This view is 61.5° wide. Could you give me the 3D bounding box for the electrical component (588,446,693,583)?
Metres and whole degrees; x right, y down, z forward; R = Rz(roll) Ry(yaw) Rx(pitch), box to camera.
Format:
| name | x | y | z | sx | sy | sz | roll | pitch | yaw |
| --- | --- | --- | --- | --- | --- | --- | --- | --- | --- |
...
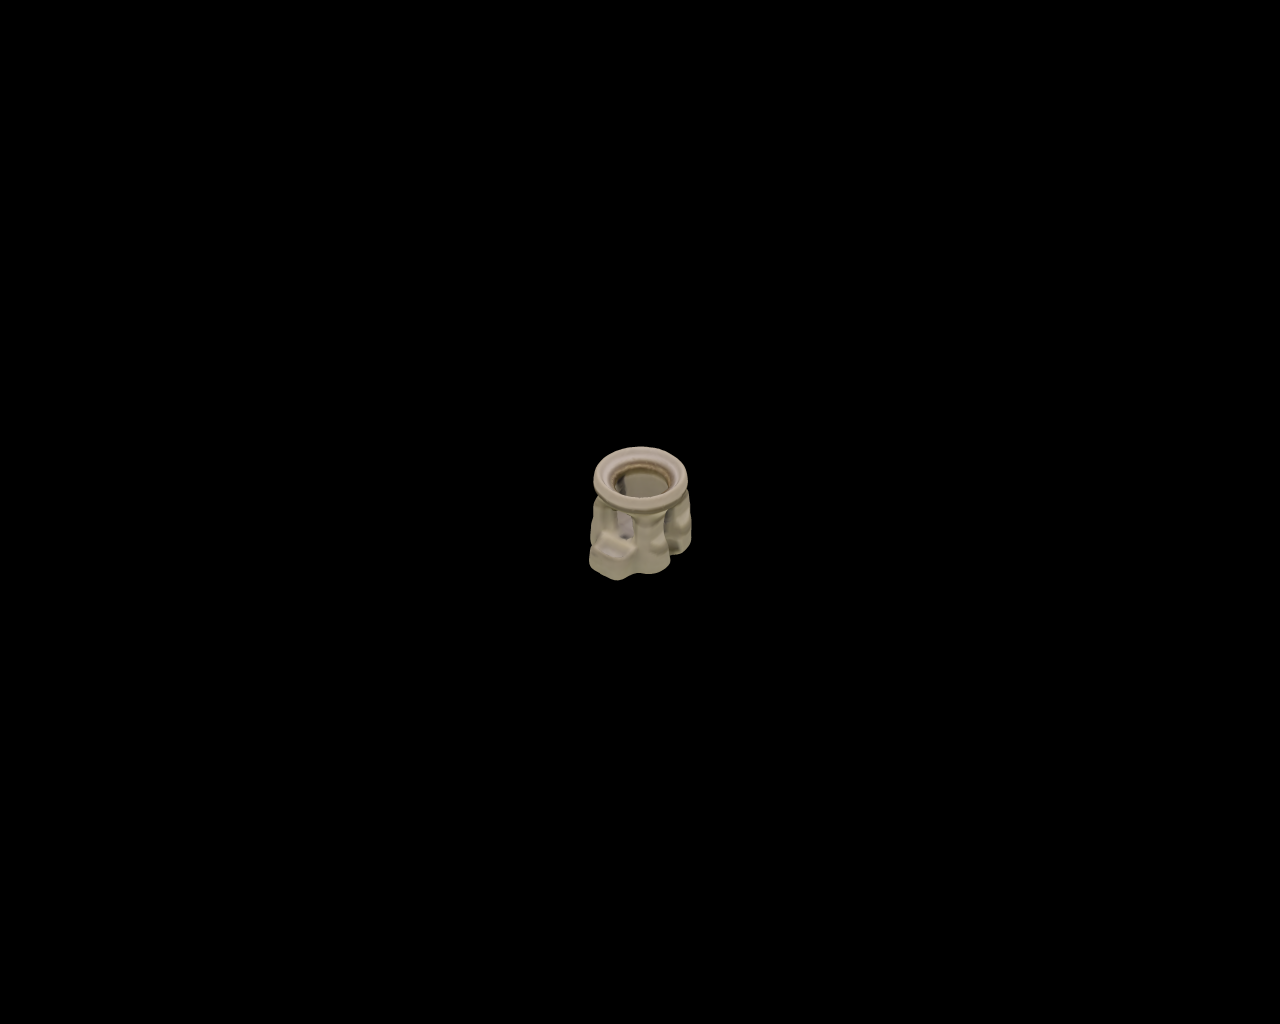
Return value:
| name | x | y | z | sx | sy | sz | roll | pitch | yaw |
| --- | --- | --- | --- | --- | --- | --- | --- | --- | --- |
| electrical component | 0.001 | -0.003 | 0.650 | 0.058 | 0.056 | 0.078 | 25 | 45 | 28 |
